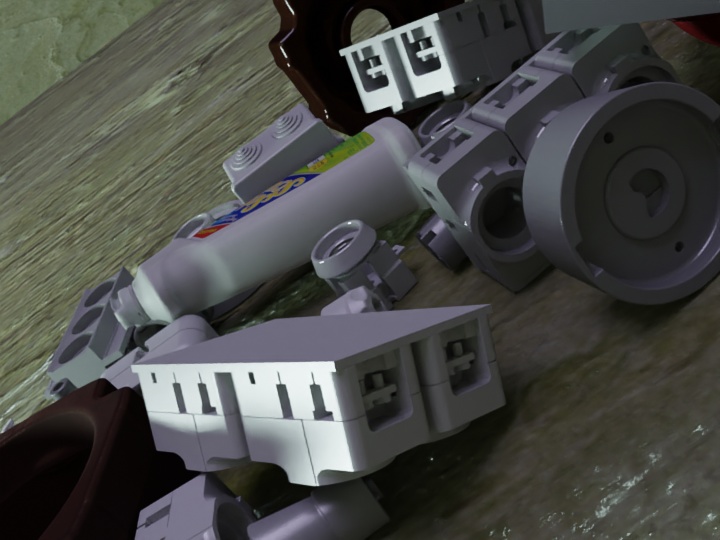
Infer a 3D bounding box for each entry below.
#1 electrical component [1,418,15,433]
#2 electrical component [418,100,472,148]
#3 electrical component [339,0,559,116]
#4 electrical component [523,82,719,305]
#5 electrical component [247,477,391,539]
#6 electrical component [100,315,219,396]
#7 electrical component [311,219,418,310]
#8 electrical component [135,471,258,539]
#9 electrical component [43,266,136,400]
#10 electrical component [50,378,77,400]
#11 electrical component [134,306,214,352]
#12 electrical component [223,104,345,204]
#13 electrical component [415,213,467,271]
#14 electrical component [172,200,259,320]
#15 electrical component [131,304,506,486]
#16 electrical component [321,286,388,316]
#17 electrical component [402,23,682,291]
[{"bbox_3d":[-0.221,0.133,0.772,0.040,0.078,0.040,-47,17,19],"label":"electrical component"},{"bbox_3d":[0.074,-0.088,0.771,0.048,0.055,0.066,-36,24,4],"label":"electrical component"},{"bbox_3d":[0.092,-0.178,0.837,0.186,0.060,0.105,-29,14,-39],"label":"electrical component"},{"bbox_3d":[0.135,-0.040,0.547,0.108,0.108,0.060,-42,18,-9],"label":"electrical component"},{"bbox_3d":[-0.018,0.128,0.539,0.065,0.044,0.044,-35,24,-5],"label":"electrical component"},{"bbox_3d":[-0.139,0.084,0.766,0.095,0.053,0.059,-35,24,7],"label":"electrical component"},{"bbox_3d":[0.000,0.000,0.719,0.066,0.055,0.048,-45,25,-15],"label":"electrical component"},{"bbox_3d":[-0.084,0.156,0.567,0.056,0.050,0.089,-33,25,13],"label":"electrical component"},{"bbox_3d":[-0.205,0.060,0.888,0.079,0.063,0.121,-30,25,18],"label":"electrical component"},{"bbox_3d":[-0.205,0.108,0.805,0.048,0.062,0.048,-31,25,16],"label":"electrical component"},{"bbox_3d":[-0.149,0.042,0.854,0.055,0.055,0.047,-24,31,28],"label":"electrical component"},{"bbox_3d":[-0.051,-0.073,0.869,0.100,0.099,0.048,-37,37,2],"label":"electrical component"},{"bbox_3d":[0.064,-0.027,0.700,0.046,0.040,0.040,-46,24,-1],"label":"electrical component"},{"bbox_3d":[-0.125,-0.014,0.909,0.108,0.060,0.108,-31,25,16],"label":"electrical component"},{"bbox_3d":[-0.026,0.065,0.580,0.105,0.060,0.186,-17,7,-40],"label":"electrical component"},{"bbox_3d":[-0.011,0.042,0.677,0.062,0.043,0.043,-33,25,16],"label":"electrical component"},{"bbox_3d":[0.116,-0.071,0.641,0.150,0.089,0.062,-40,24,-4],"label":"electrical component"}]
